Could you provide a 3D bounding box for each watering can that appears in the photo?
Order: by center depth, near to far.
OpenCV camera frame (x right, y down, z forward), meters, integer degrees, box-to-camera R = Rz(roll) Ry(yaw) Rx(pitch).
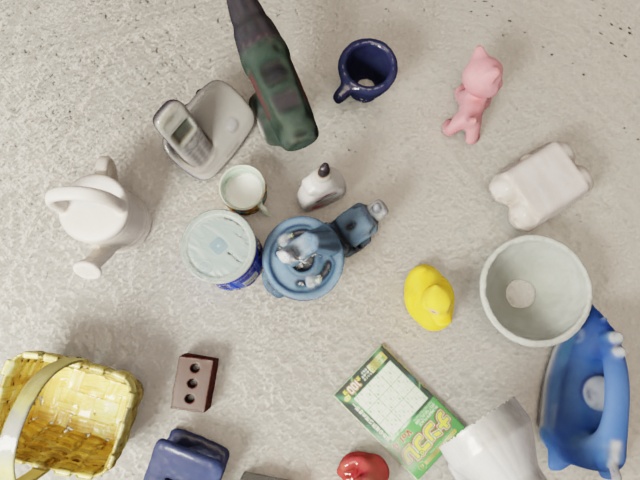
[{"bbox_3d":[-0.315,-0.035,0.818,0.101,0.194,0.173,-19,82,-3],"label":"watering can"}]

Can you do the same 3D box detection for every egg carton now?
[{"bbox_3d":[0.346,-0.087,0.899,0.150,0.069,0.107,-33,83,-6],"label":"egg carton"}]

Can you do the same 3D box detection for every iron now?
[{"bbox_3d":[0.398,0.211,0.817,0.118,0.141,0.258,8,81,1],"label":"iron"}]

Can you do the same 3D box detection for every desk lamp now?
[{"bbox_3d":[0.246,0.311,0.763,0.118,0.213,0.203,-32,83,-5],"label":"desk lamp"}]

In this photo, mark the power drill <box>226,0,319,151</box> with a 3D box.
[{"bbox_3d":[-0.071,-0.226,0.844,0.075,0.208,0.229,-25,82,-4],"label":"power drill"}]

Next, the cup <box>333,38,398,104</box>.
[{"bbox_3d":[0.064,-0.248,0.907,0.091,0.095,0.118,42,83,6],"label":"cup"}]

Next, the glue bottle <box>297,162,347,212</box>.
[{"bbox_3d":[0.003,-0.083,0.841,0.078,0.173,0.037,-28,82,-5],"label":"glue bottle"}]

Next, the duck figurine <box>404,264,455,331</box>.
[{"bbox_3d":[0.170,0.085,0.861,0.077,0.086,0.104,-17,82,-3],"label":"duck figurine"}]

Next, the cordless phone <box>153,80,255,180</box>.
[{"bbox_3d":[-0.174,-0.179,0.847,0.094,0.185,0.148,34,82,5],"label":"cordless phone"}]

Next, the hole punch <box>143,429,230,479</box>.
[{"bbox_3d":[-0.191,0.336,0.814,0.108,0.091,0.101,21,81,3],"label":"hole punch"}]

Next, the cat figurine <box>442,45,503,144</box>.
[{"bbox_3d":[0.246,-0.230,0.895,0.067,0.118,0.128,17,81,2],"label":"cat figurine"}]

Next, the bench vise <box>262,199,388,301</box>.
[{"bbox_3d":[-0.002,-0.005,0.805,0.121,0.220,0.207,38,83,5],"label":"bench vise"}]

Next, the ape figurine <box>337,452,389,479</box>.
[{"bbox_3d":[0.065,0.344,0.816,0.076,0.092,0.078,-16,82,-3],"label":"ape figurine"}]

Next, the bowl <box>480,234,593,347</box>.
[{"bbox_3d":[0.316,0.078,0.870,0.167,0.075,0.167,0,81,-1],"label":"bowl"}]
